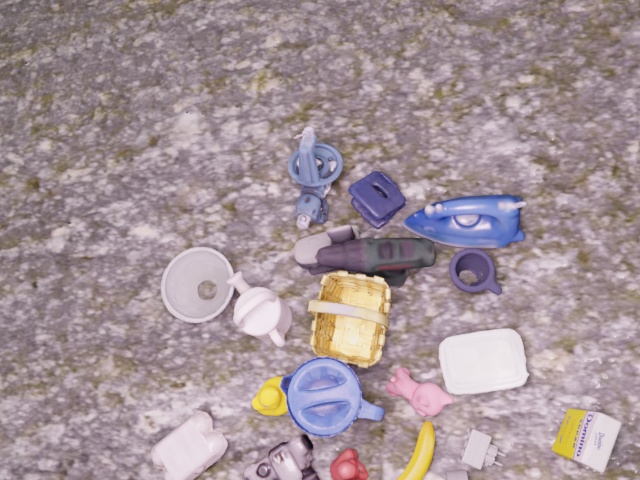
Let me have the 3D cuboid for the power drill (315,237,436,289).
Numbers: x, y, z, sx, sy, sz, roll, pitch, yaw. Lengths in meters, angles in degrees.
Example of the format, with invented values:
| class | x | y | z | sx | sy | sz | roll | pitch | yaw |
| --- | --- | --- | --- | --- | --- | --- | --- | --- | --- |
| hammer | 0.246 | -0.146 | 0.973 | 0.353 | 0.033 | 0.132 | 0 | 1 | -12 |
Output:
| class | x | y | z | sx | sy | sz | roll | pitch | yaw |
| --- | --- | --- | --- | --- | --- | --- | --- | --- | --- |
| power drill | 0.116 | 0.047 | 1.161 | 0.229 | 0.208 | 0.075 | -7 | 74 | 6 |

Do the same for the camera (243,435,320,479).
| class | x | y | z | sx | sy | sz | roll | pitch | yaw |
| --- | --- | --- | --- | --- | --- | --- | --- | --- | --- |
| camera | -0.060 | 0.474 | 1.123 | 0.143 | 0.101 | 0.136 | -34 | 73 | -2 |

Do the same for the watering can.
| class | x | y | z | sx | sy | sz | roll | pitch | yaw |
| --- | --- | --- | --- | --- | --- | --- | --- | --- | --- |
| watering can | -0.131 | 0.144 | 1.176 | 0.172 | 0.194 | 0.101 | 30 | 81 | 15 |

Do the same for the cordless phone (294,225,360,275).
| class | x | y | z | sx | sy | sz | roll | pitch | yaw |
| --- | --- | --- | --- | --- | --- | --- | --- | --- | --- |
| cordless phone | 0.011 | 0.004 | 1.200 | 0.147 | 0.185 | 0.094 | -17 | 73 | 3 |

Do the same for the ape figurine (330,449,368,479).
| class | x | y | z | sx | sy | sz | roll | pitch | yaw |
| --- | --- | --- | --- | --- | --- | --- | --- | --- | --- |
| ape figurine | 0.055 | 0.450 | 1.119 | 0.076 | 0.092 | 0.078 | 2 | 75 | 9 |

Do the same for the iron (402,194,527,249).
| class | x | y | z | sx | sy | sz | roll | pitch | yaw |
| --- | --- | --- | --- | --- | --- | --- | --- | --- | --- |
| iron | 0.300 | -0.053 | 1.198 | 0.258 | 0.141 | 0.118 | -1 | 74 | 8 |

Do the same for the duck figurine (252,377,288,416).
| class | x | y | z | sx | sy | sz | roll | pitch | yaw |
| --- | --- | --- | --- | --- | --- | --- | --- | --- | --- |
| duck figurine | -0.093 | 0.321 | 1.178 | 0.104 | 0.086 | 0.077 | -26 | 72 | 0 |

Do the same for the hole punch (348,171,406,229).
| class | x | y | z | sx | sy | sz | roll | pitch | yaw |
| --- | --- | --- | --- | --- | --- | --- | --- | --- | --- |
| hole punch | 0.126 | -0.097 | 1.262 | 0.101 | 0.091 | 0.108 | -43 | 73 | -5 |

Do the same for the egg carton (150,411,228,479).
| class | x | y | z | sx | sy | sz | roll | pitch | yaw |
| --- | --- | --- | --- | --- | --- | --- | --- | --- | --- |
| egg carton | -0.269 | 0.433 | 1.181 | 0.150 | 0.069 | 0.107 | -40 | 73 | -4 |

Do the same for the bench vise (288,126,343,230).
| class | x | y | z | sx | sy | sz | roll | pitch | yaw |
| --- | --- | --- | --- | --- | --- | --- | --- | --- | --- |
| bench vise | -0.008 | -0.135 | 1.223 | 0.121 | 0.220 | 0.207 | -8 | 73 | 6 |

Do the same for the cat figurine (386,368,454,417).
| class | x | y | z | sx | sy | sz | roll | pitch | yaw |
| --- | --- | --- | --- | --- | --- | --- | --- | --- | --- |
| cat figurine | 0.193 | 0.303 | 1.127 | 0.127 | 0.118 | 0.067 | 28 | 80 | 15 |

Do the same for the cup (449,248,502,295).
| class | x | y | z | sx | sy | sz | roll | pitch | yaw |
| --- | --- | --- | --- | --- | --- | --- | --- | --- | --- |
| cup | 0.321 | 0.078 | 1.183 | 0.117 | 0.095 | 0.092 | 39 | 83 | 16 |

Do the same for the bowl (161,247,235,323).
| class | x | y | z | sx | sy | sz | roll | pitch | yaw |
| --- | --- | --- | --- | --- | --- | --- | --- | --- | --- |
| bowl | -0.260 | 0.104 | 1.268 | 0.167 | 0.075 | 0.167 | -2 | 74 | 8 |
